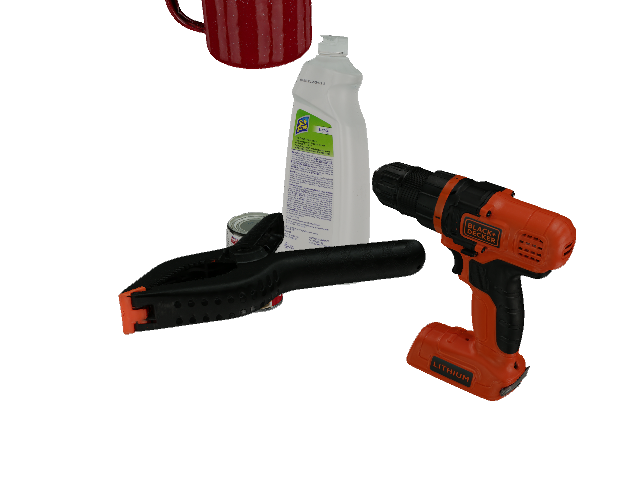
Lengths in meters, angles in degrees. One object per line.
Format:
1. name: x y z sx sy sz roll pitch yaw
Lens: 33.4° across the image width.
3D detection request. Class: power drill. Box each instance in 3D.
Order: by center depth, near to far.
1. power drill: 0.119 0.034 0.919 0.185 0.188 0.057 23 38 31

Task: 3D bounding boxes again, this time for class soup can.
1. soup can: -0.079 0.025 1.277 0.068 0.102 0.068 1 25 -1

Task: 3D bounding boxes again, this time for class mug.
1. mug: -0.060 -0.181 0.801 0.117 0.081 0.093 1 36 5

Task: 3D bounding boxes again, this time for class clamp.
1. clamp: -0.041 0.023 0.738 0.165 0.036 0.209 8 20 40

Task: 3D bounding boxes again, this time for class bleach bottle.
1. bleach bottle: 0.012 -0.086 1.120 0.103 0.251 0.067 13 16 34
